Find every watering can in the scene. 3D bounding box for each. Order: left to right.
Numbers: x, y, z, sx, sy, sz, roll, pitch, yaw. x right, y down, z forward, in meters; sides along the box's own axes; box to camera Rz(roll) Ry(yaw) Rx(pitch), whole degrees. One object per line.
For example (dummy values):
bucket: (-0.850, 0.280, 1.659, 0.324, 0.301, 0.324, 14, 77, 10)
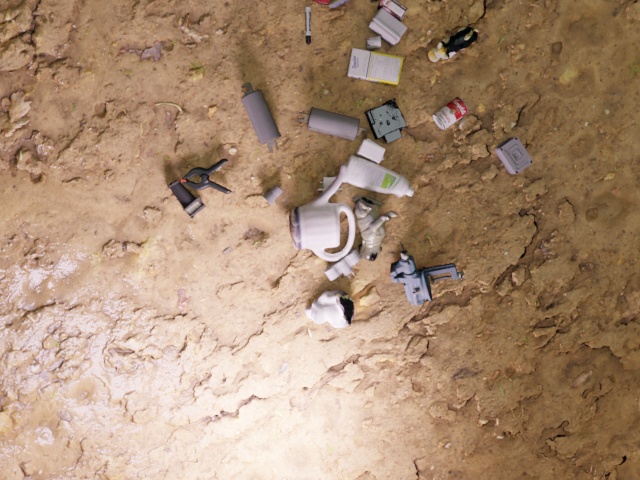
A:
watering can: (0.005, -0.088, 1.739, 0.224, 0.105, 0.342, -4, 109, -3)

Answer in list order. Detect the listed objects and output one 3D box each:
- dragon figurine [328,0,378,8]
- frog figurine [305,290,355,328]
dragon figurine: (0.178, -0.931, 1.687, 0.411, 0.121, 0.243, -22, 88, -9)
frog figurine: (0.036, 0.247, 1.799, 0.158, 0.125, 0.136, -21, 109, 35)
